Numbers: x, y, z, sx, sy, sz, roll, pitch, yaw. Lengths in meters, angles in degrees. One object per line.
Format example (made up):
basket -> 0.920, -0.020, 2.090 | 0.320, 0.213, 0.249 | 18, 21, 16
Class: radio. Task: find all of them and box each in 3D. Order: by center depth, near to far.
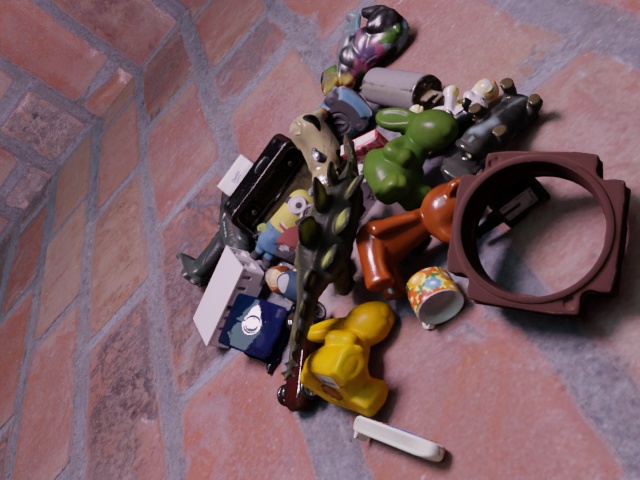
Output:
radio -> -0.098, -0.110, 1.178 | 0.229, 0.131, 0.073 | -54, 36, 2

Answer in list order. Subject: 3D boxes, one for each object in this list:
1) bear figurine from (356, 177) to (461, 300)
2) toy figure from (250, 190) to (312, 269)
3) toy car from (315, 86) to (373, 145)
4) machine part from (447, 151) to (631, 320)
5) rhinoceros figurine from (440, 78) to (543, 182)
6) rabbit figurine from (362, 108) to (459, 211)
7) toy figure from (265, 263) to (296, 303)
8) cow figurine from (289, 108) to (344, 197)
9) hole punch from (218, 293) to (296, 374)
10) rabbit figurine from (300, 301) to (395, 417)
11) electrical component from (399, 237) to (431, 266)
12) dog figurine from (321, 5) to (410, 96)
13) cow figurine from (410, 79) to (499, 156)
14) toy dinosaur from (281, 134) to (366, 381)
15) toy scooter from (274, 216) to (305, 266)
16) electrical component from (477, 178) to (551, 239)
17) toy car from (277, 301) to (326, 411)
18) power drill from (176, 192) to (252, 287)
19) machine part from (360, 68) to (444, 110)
bear figurine -> 0.159, -0.003, 0.825 | 0.196, 0.120, 0.132 | -21, 66, 16
toy figure -> -0.076, -0.028, 1.137 | 0.180, 0.082, 0.089 | -50, 36, 12
toy car -> 0.044, -0.266, 1.178 | 0.161, 0.109, 0.103 | -45, 11, 35
machine part -> 0.273, -0.008, 0.683 | 0.202, 0.087, 0.201 | 7, 84, 33
rhinoceros figurine -> 0.267, -0.165, 0.851 | 0.190, 0.112, 0.073 | -44, 66, -7
rabbit figurine -> 0.161, -0.155, 0.912 | 0.170, 0.121, 0.159 | -46, 46, 28
toy figure -> -0.067, 0.081, 1.066 | 0.064, 0.057, 0.155 | -52, 34, -16
cow figurine -> 0.004, -0.165, 1.090 | 0.085, 0.195, 0.127 | -29, 0, 39
hole punch -> -0.121, 0.170, 1.037 | 0.116, 0.092, 0.142 | 3, 63, 44
rabbit figurine -> 0.054, 0.172, 0.849 | 0.162, 0.121, 0.173 | -11, 38, 56
electrical component -> 0.154, -0.003, 0.919 | 0.094, 0.021, 0.063 | -57, 38, 0
dog figurine -> 0.089, -0.402, 1.216 | 0.192, 0.108, 0.219 | 13, 78, 47
cow figurine -> 0.237, -0.215, 0.948 | 0.167, 0.068, 0.098 | -22, 55, 40
toy dinosaur -> 0.008, 0.008, 0.871 | 0.105, 0.198, 0.471 | 8, 64, 8
toy scooter -> -0.002, -0.003, 1.039 | 0.184, 0.075, 0.135 | 17, 78, 42
electrical component -> 0.270, -0.055, 0.794 | 0.119, 0.074, 0.048 | -41, 41, 22
toy car -> -0.027, 0.198, 0.942 | 0.089, 0.053, 0.202 | -41, 35, 49
power drill -> -0.252, 0.001, 1.306 | 0.207, 0.086, 0.232 | -39, 47, 11
machine part -> 0.162, -0.304, 1.085 | 0.079, 0.079, 0.243 | -57, 37, -1
